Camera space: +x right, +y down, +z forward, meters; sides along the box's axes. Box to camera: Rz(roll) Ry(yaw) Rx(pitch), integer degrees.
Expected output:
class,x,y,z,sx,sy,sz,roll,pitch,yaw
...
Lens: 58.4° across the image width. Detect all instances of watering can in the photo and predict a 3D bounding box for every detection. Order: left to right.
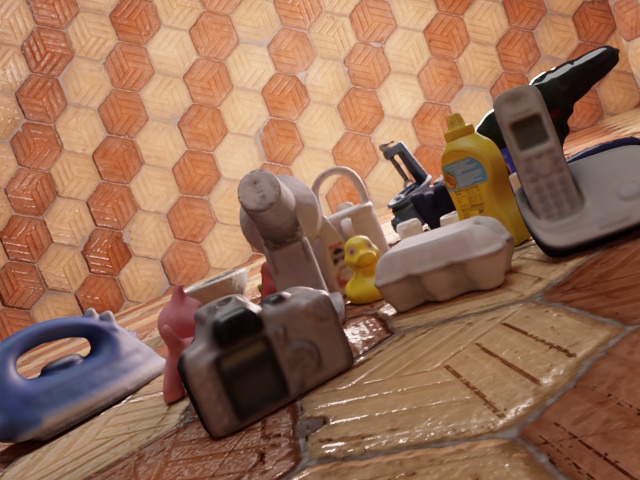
class,x,y,z,sx,sy,sz,roll,pitch,yaw
watering can,0.046,-0.030,0.980,0.101,0.194,0.172,-23,4,-16

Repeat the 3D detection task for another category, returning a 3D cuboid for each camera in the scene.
class,x,y,z,sx,sy,sz,roll,pitch,yaw
camera,-0.066,0.095,0.528,0.143,0.101,0.136,-23,4,-24

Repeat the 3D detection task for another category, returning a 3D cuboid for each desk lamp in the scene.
class,x,y,z,sx,sy,sz,roll,pitch,yaw
desk lamp,-0.044,0.009,0.772,0.118,0.213,0.203,-21,4,2

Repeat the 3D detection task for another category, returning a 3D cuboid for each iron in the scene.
class,x,y,z,sx,sy,sz,roll,pitch,yaw
iron,-0.333,0.162,0.754,0.118,0.141,0.259,-18,5,43

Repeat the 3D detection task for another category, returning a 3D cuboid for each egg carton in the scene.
class,x,y,z,sx,sy,sz,roll,pitch,yaw
egg carton,0.137,0.025,0.633,0.150,0.069,0.107,-20,4,27

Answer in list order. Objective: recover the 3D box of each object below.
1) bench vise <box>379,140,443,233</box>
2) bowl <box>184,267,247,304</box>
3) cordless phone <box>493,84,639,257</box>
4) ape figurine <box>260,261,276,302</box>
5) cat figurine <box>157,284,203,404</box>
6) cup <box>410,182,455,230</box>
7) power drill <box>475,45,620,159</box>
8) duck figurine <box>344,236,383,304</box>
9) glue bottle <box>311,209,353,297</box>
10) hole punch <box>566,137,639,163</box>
class,x,y,z,sx,sy,sz,roll,pitch,yaw
bench vise,0.227,-0.139,1.337,0.208,0.220,0.121,-24,5,-34
bowl,-0.230,0.124,1.274,0.167,0.075,0.167,-21,4,2
cordless phone,0.269,-0.087,0.600,0.147,0.185,0.094,-21,4,9
ape figurine,-0.063,0.074,0.894,0.076,0.092,0.078,-22,4,-6
cat figurine,-0.160,0.113,0.674,0.067,0.118,0.128,-21,4,2
cup,0.227,-0.055,1.090,0.091,0.095,0.118,-20,4,20
power drill,0.370,-0.158,0.887,0.229,0.208,0.076,-19,4,29
duck figurine,0.061,0.036,0.783,0.077,0.086,0.104,-22,4,-4
glue bottle,0.008,0.003,0.879,0.037,0.173,0.078,-18,5,38
hole punch,0.344,-0.074,0.713,0.108,0.091,0.101,-20,4,15
